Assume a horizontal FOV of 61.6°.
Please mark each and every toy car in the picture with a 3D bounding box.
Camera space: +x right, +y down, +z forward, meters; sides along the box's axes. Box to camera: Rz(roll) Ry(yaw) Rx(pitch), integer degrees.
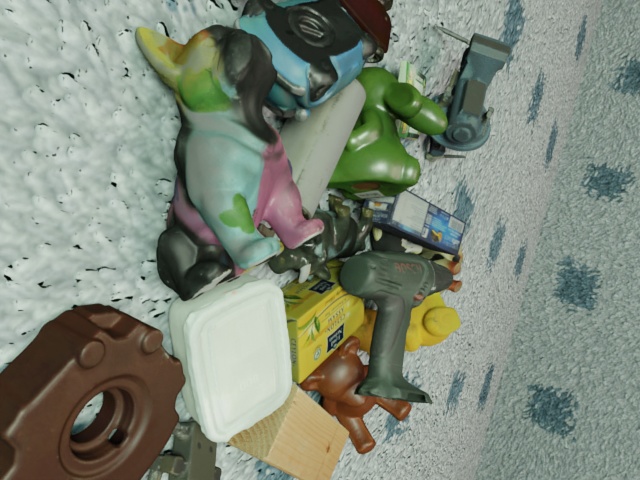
[{"bbox_3d":[0.029,-0.284,0.632,0.202,0.053,0.089,19,76,-56],"label":"toy car"},{"bbox_3d":[-0.023,-0.179,0.542,0.162,0.109,0.103,-42,179,-42],"label":"toy car"}]

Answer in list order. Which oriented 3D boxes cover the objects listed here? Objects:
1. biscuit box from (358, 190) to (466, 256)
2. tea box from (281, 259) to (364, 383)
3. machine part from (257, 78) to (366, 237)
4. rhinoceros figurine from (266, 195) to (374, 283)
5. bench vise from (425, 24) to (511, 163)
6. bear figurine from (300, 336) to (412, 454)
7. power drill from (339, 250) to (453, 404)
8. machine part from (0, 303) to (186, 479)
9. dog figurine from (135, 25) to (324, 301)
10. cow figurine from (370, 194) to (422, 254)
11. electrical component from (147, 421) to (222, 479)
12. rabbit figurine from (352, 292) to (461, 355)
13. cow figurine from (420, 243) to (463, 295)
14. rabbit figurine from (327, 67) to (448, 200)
[{"bbox_3d":[0.147,-0.028,0.822,0.202,0.063,0.059,20,85,-46],"label":"biscuit box"},{"bbox_3d":[-0.007,0.101,0.723,0.169,0.068,0.098,-35,130,-50],"label":"tea box"},{"bbox_3d":[-0.011,-0.109,0.616,0.079,0.079,0.243,47,61,-56],"label":"machine part"},{"bbox_3d":[-0.001,-0.002,0.693,0.190,0.073,0.112,-15,126,-59],"label":"rhinoceros figurine"},{"bbox_3d":[0.238,-0.230,0.937,0.240,0.129,0.223,110,-13,-62],"label":"bench vise"},{"bbox_3d":[0.055,0.232,0.814,0.120,0.132,0.195,-40,154,-10],"label":"bear figurine"},{"bbox_3d":[0.118,0.116,0.737,0.232,0.086,0.207,20,75,-44],"label":"power drill"},{"bbox_3d":[-0.190,0.146,0.446,0.179,0.056,0.179,-33,131,-49],"label":"machine part"},{"bbox_3d":[-0.097,-0.074,0.472,0.108,0.192,0.219,-20,86,-51],"label":"dog figurine"},{"bbox_3d":[0.120,0.009,0.897,0.098,0.068,0.167,-26,121,-46],"label":"cow figurine"},{"bbox_3d":[-0.145,0.238,0.578,0.102,0.045,0.078,47,34,-59],"label":"electrical component"},{"bbox_3d":[0.115,0.134,0.883,0.173,0.122,0.162,-12,156,-23],"label":"rabbit figurine"},{"bbox_3d":[0.207,0.057,1.035,0.195,0.127,0.085,-36,133,-29],"label":"cow figurine"},{"bbox_3d":[0.071,-0.149,0.691,0.121,0.159,0.170,13,75,-49],"label":"rabbit figurine"}]
